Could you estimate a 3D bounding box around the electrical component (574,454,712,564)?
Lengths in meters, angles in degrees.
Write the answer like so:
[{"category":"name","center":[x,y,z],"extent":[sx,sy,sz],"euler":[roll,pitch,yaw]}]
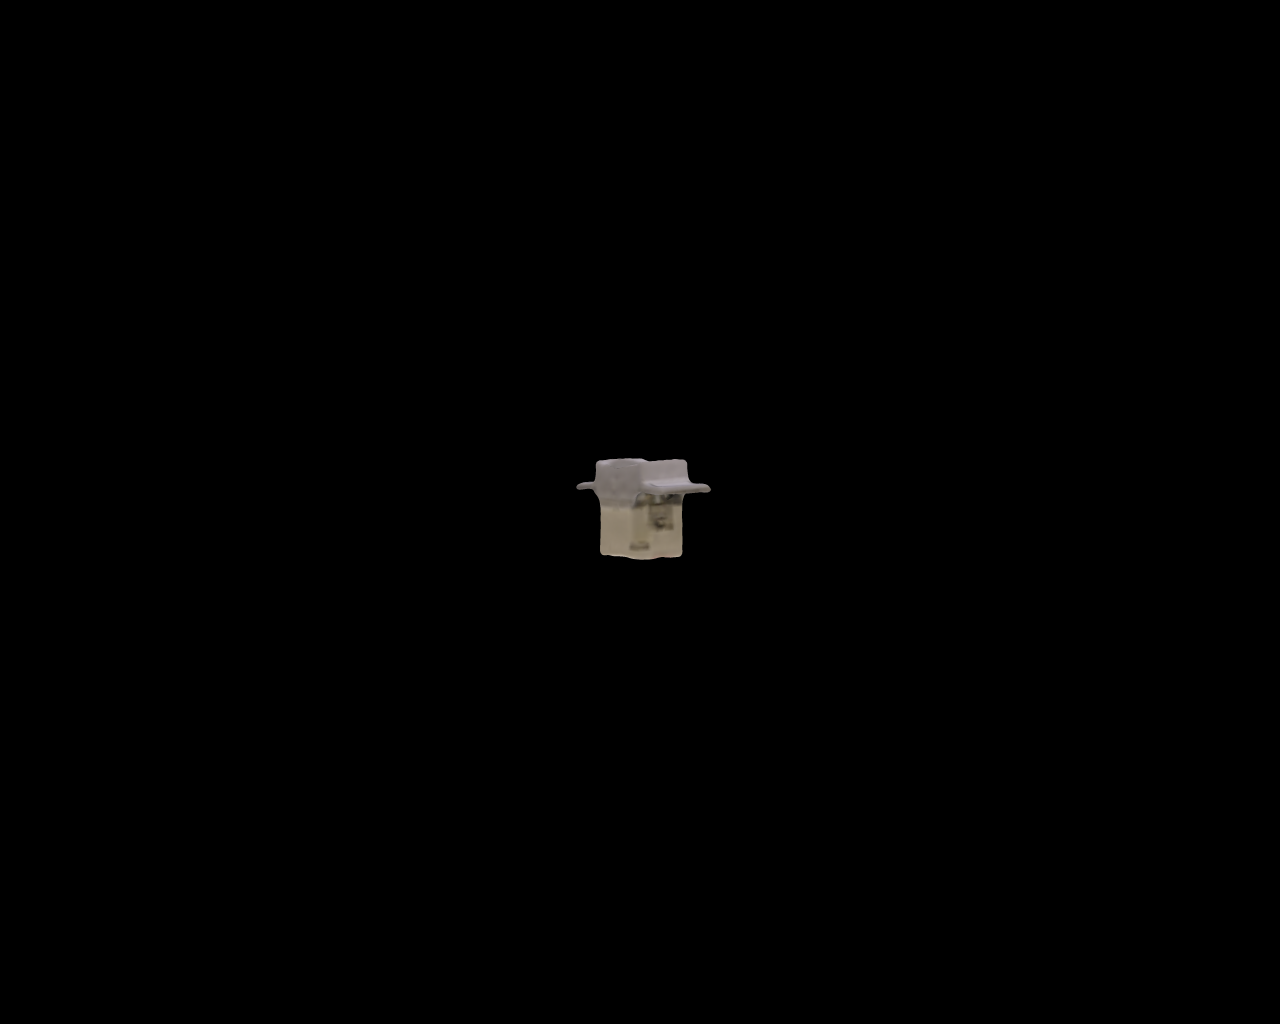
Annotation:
[{"category":"electrical component","center":[0.001,-0.003,0.650],"extent":[0.042,0.063,0.081],"euler":[-4,6,-39]}]
